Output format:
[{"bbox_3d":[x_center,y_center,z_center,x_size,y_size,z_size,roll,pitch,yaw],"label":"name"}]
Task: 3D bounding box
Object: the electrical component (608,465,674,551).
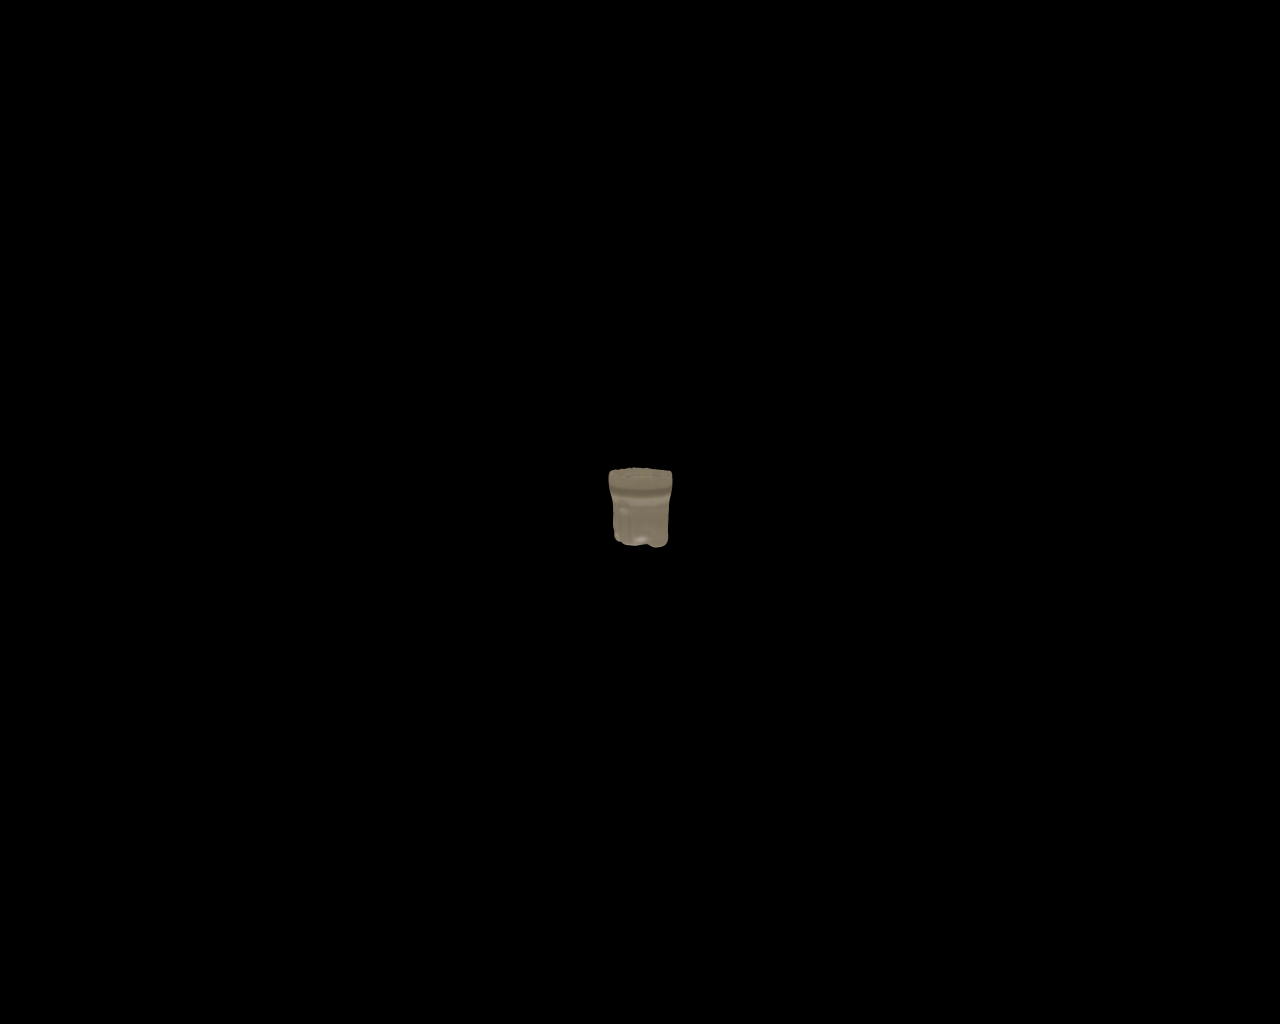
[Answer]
[{"bbox_3d":[0.001,-0.003,0.650,0.040,0.046,0.040,0,11,0],"label":"electrical component"}]
